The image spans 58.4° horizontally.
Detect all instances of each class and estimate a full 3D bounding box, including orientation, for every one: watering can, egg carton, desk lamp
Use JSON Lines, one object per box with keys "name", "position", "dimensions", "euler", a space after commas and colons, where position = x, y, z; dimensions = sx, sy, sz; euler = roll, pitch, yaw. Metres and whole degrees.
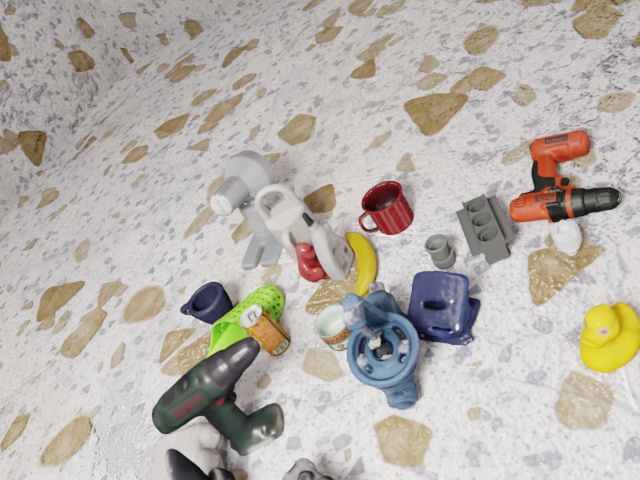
{"name": "watering can", "position": [-0.072, -0.051, 1.262], "dimensions": [0.101, 0.195, 0.172], "euler": [-36, 37, 1]}
{"name": "egg carton", "position": [-0.237, 0.392, 1.019], "dimensions": [0.150, 0.070, 0.107], "euler": [-25, 38, 15]}
{"name": "desk lamp", "position": [-0.163, -0.075, 1.343], "dimensions": [0.117, 0.214, 0.203], "euler": [-11, 44, 30]}

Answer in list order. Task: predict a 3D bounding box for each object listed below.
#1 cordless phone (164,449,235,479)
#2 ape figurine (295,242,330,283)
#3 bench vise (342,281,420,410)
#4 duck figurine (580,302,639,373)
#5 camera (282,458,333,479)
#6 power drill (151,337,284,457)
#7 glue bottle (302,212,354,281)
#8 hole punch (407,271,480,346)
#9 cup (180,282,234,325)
{"name": "cordless phone", "position": [-0.174, 0.404, 0.860], "dimensions": [0.094, 0.186, 0.147], "euler": [-37, 37, -1]}
{"name": "ape figurine", "position": [-0.020, 0.042, 1.206], "dimensions": [0.076, 0.092, 0.078], "euler": [-11, 44, 30]}
{"name": "bench vise", "position": [0.079, 0.140, 0.914], "dimensions": [0.121, 0.220, 0.207], "euler": [-33, 37, 4]}
{"name": "duck figurine", "position": [0.396, 0.121, 0.794], "dimensions": [0.105, 0.086, 0.077], "euler": [-48, 38, -15]}
{"name": "camera", "position": [-0.017, 0.401, 0.807], "dimensions": [0.142, 0.101, 0.137], "euler": [19, 63, 48]}
{"name": "power drill", "position": [-0.153, 0.272, 0.965], "dimensions": [0.229, 0.209, 0.075], "euler": [-31, 37, 7]}
{"name": "glue bottle", "position": [0.011, 0.004, 1.154], "dimensions": [0.037, 0.174, 0.078], "euler": [-4, 47, 35]}
{"name": "hole punch", "position": [0.202, 0.113, 0.953], "dimensions": [0.108, 0.091, 0.101], "euler": [1, 50, 39]}
{"name": "cup", "position": [-0.237, 0.157, 1.252], "dimensions": [0.117, 0.095, 0.091], "euler": [-22, 39, 18]}
